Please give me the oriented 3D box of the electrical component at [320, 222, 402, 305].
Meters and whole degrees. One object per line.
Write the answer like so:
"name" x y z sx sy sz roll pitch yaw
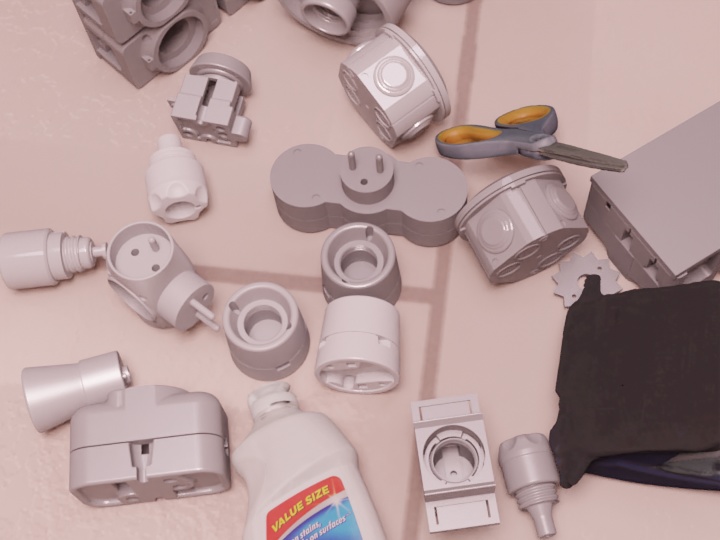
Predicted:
"electrical component" 0.000 0.000 0.729 0.055 0.047 0.055 -2 63 3

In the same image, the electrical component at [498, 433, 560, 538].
"electrical component" 0.107 0.133 0.662 0.035 0.035 0.061 -12 65 -2

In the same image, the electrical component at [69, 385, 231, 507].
"electrical component" -0.132 0.110 0.679 0.095 0.053 0.059 -7 63 1

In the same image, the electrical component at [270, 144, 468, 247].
"electrical component" 0.006 -0.060 0.743 0.138 0.073 0.052 7 64 7

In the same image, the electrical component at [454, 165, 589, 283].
"electrical component" 0.108 -0.030 0.719 0.080 0.080 0.051 -23 70 -8

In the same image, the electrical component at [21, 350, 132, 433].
"electrical component" -0.184 0.077 0.707 0.065 0.044 0.044 -15 63 -9

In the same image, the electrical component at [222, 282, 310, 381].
"electrical component" -0.063 0.040 0.713 0.055 0.047 0.055 -2 63 3

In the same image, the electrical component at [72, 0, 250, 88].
"electrical component" -0.126 -0.236 0.822 0.060 0.105 0.186 41 73 21

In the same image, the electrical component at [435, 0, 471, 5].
"electrical component" 0.031 -0.258 0.840 0.138 0.073 0.052 12 65 10

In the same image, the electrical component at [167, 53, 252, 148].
"electrical component" -0.109 -0.128 0.802 0.066 0.048 0.055 11 72 9

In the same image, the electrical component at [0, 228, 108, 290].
"electrical component" -0.215 -0.009 0.752 0.078 0.040 0.040 -6 63 0

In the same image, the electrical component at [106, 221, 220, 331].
"electrical component" -0.124 0.014 0.713 0.079 0.077 0.044 35 70 19

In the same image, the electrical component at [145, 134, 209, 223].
"electrical component" -0.134 -0.069 0.774 0.043 0.043 0.062 -13 62 -3

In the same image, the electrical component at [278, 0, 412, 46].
"electrical component" -0.015 -0.211 0.805 0.108 0.108 0.060 19 73 13

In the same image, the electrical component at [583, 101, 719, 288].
"electrical component" 0.240 -0.052 0.729 0.150 0.061 0.089 -30 65 -11

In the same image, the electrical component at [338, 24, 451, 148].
"electrical component" 0.025 -0.132 0.776 0.051 0.080 0.080 -37 67 -8

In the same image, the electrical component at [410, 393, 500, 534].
"electrical component" 0.057 0.121 0.655 0.042 0.063 0.081 -8 63 2

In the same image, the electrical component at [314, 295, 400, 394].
"electrical component" 0.000 0.048 0.702 0.055 0.055 0.047 2 60 5
